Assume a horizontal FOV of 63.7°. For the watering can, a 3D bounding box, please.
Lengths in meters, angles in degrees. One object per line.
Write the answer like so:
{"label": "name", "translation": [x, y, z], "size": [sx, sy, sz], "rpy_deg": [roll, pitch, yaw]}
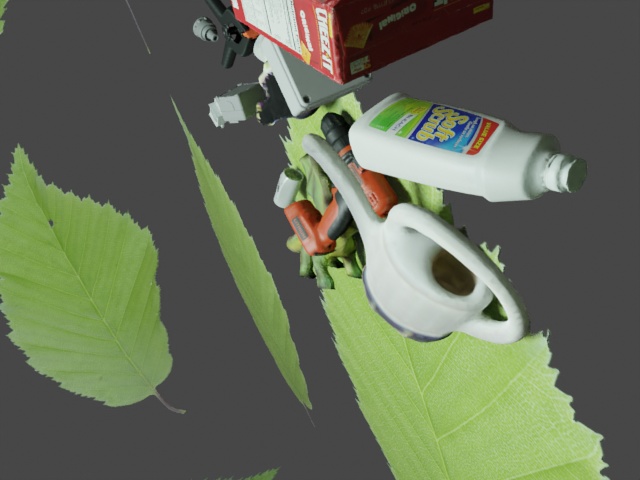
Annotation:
{"label": "watering can", "translation": [0.104, 0.016, 0.670], "size": [0.350, 0.105, 0.220], "rpy_deg": [41, 155, 14]}

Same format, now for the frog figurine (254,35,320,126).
{"label": "frog figurine", "translation": [-0.044, -0.269, 0.794], "size": [0.134, 0.122, 0.163], "rpy_deg": [74, -164, -53]}

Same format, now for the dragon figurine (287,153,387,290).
{"label": "dragon figurine", "translation": [0.003, -0.049, 0.977], "size": [0.413, 0.123, 0.240], "rpy_deg": [25, 121, 60]}
